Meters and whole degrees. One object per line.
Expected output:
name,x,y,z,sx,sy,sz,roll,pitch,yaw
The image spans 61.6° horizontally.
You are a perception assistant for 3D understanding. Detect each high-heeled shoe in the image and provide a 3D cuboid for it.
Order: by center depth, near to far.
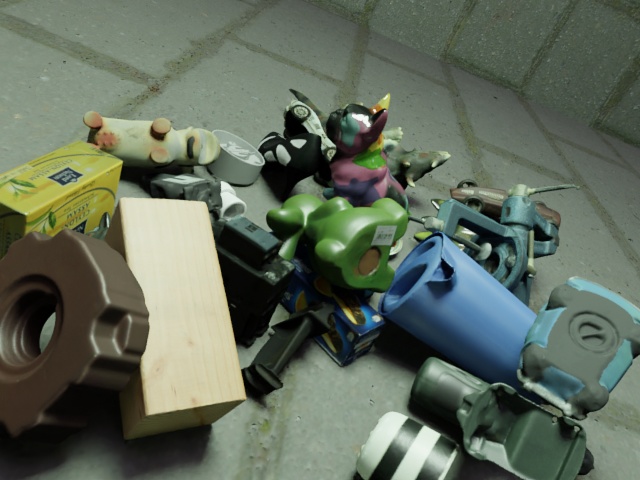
high-heeled shoe,-0.055,-0.177,0.962,0.086,0.145,0.249,10,36,-24

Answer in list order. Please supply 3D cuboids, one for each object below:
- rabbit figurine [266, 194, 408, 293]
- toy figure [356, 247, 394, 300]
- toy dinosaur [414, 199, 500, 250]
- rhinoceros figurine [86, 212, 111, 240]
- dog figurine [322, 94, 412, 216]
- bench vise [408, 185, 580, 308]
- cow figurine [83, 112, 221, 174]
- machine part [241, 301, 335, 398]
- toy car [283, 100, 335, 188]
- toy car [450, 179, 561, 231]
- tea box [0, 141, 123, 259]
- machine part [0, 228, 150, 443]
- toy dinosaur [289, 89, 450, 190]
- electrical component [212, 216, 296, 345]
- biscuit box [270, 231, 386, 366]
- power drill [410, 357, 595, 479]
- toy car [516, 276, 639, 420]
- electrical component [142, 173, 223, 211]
rabbit figurine,-0.001,-0.002,0.689,0.159,0.121,0.170,-13,29,-37
toy figure,0.068,0.043,0.807,0.064,0.057,0.154,35,28,6
toy dinosaur,0.274,0.005,0.972,0.199,0.105,0.471,30,32,19
rhinoceros figurine,-0.221,0.005,0.648,0.112,0.073,0.190,35,33,13
dog figurine,0.086,-0.117,0.864,0.192,0.219,0.108,22,36,-1
bench vise,0.253,-0.004,0.792,0.240,0.223,0.129,23,-8,-27
cow figurine,-0.251,-0.141,0.821,0.195,0.085,0.127,1,1,-12
machine part,-0.038,0.119,0.616,0.139,0.084,0.039,-47,113,-46
toy car,-0.008,-0.184,1.041,0.056,0.073,0.202,-23,67,-31
toy car,0.332,-0.061,0.960,0.202,0.053,0.089,19,32,-1
tea box,-0.313,-0.040,0.628,0.068,0.098,0.170,26,33,2
machine part,-0.231,0.077,0.451,0.179,0.179,0.056,45,1,29
toy dinosaur,0.059,-0.199,1.112,0.405,0.131,0.192,27,31,15
electrical component,-0.097,0.040,0.625,0.115,0.134,0.058,30,31,11
biscuit box,-0.010,0.068,0.711,0.203,0.059,0.063,42,35,25
power drill,0.213,0.202,0.579,0.232,0.086,0.207,27,0,12
toy car,0.285,0.131,0.604,0.109,0.102,0.161,30,64,23
electrical component,-0.208,-0.068,0.780,0.119,0.047,0.075,9,20,30
